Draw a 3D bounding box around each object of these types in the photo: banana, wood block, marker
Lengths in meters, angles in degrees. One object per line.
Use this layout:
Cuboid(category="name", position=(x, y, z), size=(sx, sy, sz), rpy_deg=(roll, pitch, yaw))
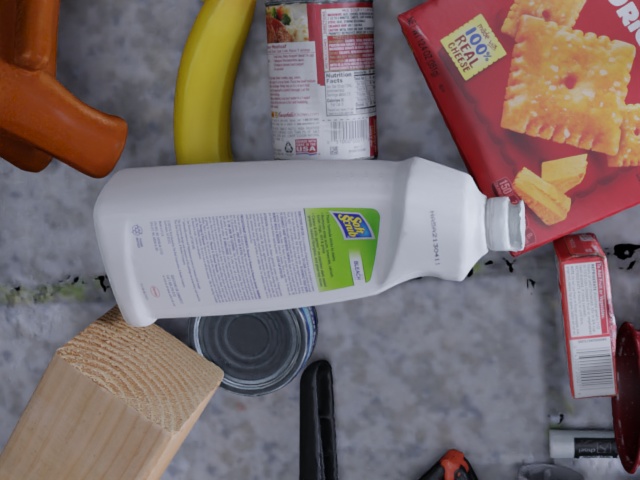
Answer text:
Cuboid(category="banana", position=(-0.063, -0.073, 0.692), size=(0.070, 0.037, 0.198), rpy_deg=(0, 109, 14))
Cuboid(category="wood block", position=(-0.160, 0.157, 0.714), size=(0.090, 0.090, 0.206), rpy_deg=(34, 114, 3))
Cuboid(category="marker", position=(0.212, 0.134, 0.698), size=(0.121, 0.020, 0.020), rpy_deg=(-1, 100, 11))

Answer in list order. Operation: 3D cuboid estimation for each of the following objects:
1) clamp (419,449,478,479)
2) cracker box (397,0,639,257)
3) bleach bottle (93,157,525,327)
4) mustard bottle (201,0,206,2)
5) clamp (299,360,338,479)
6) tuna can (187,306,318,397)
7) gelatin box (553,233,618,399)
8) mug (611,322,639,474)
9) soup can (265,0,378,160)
Cuboid(category="clamp", position=(0.090, 0.232, 0.727), size=(0.120, 0.039, 0.171), rpy_deg=(16, 103, 7))
Cuboid(category="cracker box", position=(0.176, -0.107, 0.633), size=(0.214, 0.072, 0.164), rpy_deg=(-25, 96, 13))
Cuboid(category="bleach bottle", position=(-0.004, 0.001, 0.642), size=(0.251, 0.068, 0.102), rpy_deg=(-1, 124, 16))
Cuboid(category="mustard bottle", position=(-0.046, -0.241, 0.655), size=(0.096, 0.058, 0.192), rpy_deg=(22, 104, 6))
Cuboid(category="clamp", position=(0.003, 0.197, 0.728), size=(0.165, 0.036, 0.210), rpy_deg=(47, 115, 22))
Cuboid(category="tuna can", position=(-0.046, 0.061, 0.723), size=(0.086, 0.033, 0.086), rpy_deg=(2, 101, 10))
Cuboid(category="gelatin box", position=(0.165, 0.045, 0.662), size=(0.030, 0.073, 0.089), rpy_deg=(-6, 99, 11))
Cuboid(category="mug", position=(0.228, 0.085, 0.657), size=(0.081, 0.093, 0.117), rpy_deg=(0, 70, 5))
Cuboid(category="soup can", position=(0.002, -0.099, 0.667), size=(0.068, 0.068, 0.102), rpy_deg=(-1, 100, 10))
